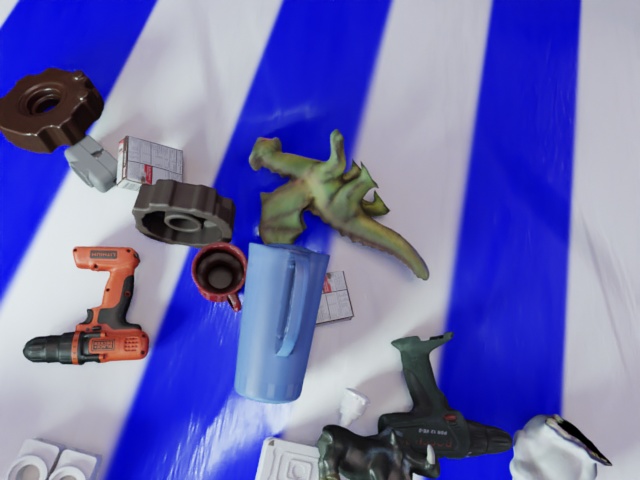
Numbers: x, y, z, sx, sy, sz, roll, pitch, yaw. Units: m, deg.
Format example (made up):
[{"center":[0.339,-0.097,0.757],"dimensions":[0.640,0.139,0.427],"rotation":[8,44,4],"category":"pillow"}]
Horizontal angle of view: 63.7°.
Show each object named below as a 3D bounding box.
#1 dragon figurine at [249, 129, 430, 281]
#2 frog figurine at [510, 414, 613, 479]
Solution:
[{"center":[0.003,-0.049,0.970],"dimensions":[0.243,0.121,0.414],"rotation":[-30,75,-3],"category":"dragon figurine"},{"center":[0.386,0.385,0.877],"dimensions":[0.137,0.124,0.158],"rotation":[32,103,-8],"category":"frog figurine"}]
